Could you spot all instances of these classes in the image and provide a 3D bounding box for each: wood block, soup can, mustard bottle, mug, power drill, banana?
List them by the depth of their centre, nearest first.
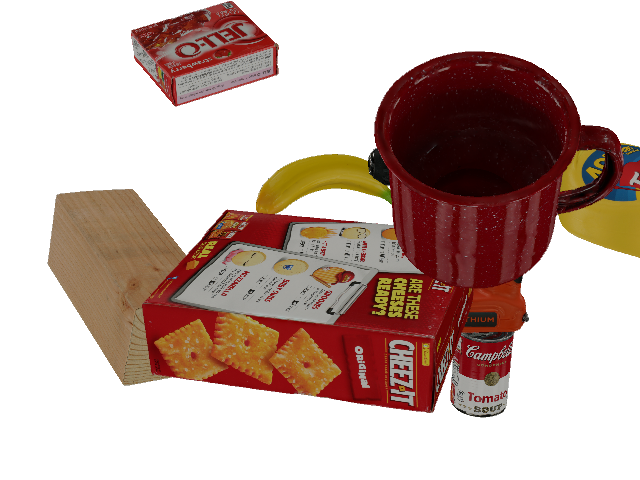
[{"bbox_3d":[0.087,-0.031,0.517,0.117,0.093,0.081,-6,-35,2],"label":"mug"},{"bbox_3d":[0.214,-0.024,0.692,0.192,0.058,0.096,22,41,38],"label":"mustard bottle"},{"bbox_3d":[0.132,-0.006,0.995,0.184,0.188,0.057,1,25,-3],"label":"power drill"},{"bbox_3d":[-0.191,0.039,1.063,0.090,0.091,0.206,-6,35,-34],"label":"wood block"},{"bbox_3d":[0.003,-0.062,1.138,0.197,0.037,0.070,-7,46,-38],"label":"banana"},{"bbox_3d":[0.187,0.145,1.241,0.068,0.102,0.068,1,22,-1],"label":"soup can"}]

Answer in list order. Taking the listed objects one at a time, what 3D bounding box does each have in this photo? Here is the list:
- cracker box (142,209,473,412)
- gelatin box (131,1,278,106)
[{"bbox_3d":[-0.002,0.048,0.806,0.214,0.072,0.164,6,28,17],"label":"cracker box"},{"bbox_3d":[-0.086,-0.142,0.798,0.089,0.030,0.073,-22,47,-22],"label":"gelatin box"}]
